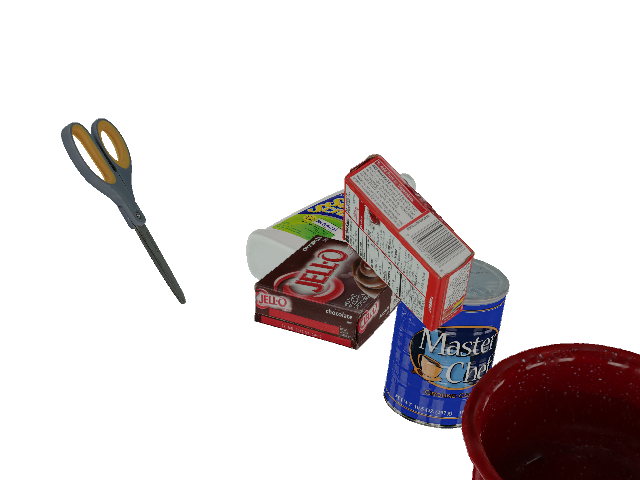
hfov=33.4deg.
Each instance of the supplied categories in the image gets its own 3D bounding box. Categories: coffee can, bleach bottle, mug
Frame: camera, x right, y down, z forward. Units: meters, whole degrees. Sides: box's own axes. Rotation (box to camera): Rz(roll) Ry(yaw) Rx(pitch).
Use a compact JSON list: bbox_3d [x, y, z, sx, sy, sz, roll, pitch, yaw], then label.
[{"bbox_3d":[0.121,0.096,1.041,0.103,0.140,0.103,6,23,-3],"label":"coffee can"},{"bbox_3d":[0.028,-0.022,1.280,0.103,0.068,0.250,22,38,30],"label":"bleach bottle"},{"bbox_3d":[0.108,0.099,0.390,0.117,0.081,0.093,5,36,9],"label":"mug"}]

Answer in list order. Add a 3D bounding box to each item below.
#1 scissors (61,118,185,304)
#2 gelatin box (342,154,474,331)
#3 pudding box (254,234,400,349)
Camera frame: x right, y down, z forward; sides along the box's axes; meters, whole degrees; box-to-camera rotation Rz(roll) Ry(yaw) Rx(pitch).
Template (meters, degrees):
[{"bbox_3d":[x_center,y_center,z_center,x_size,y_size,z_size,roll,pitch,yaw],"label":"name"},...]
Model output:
[{"bbox_3d":[-0.181,-0.038,1.041,0.016,0.201,0.096,-25,25,23],"label":"scissors"},{"bbox_3d":[0.050,0.002,0.637,0.030,0.089,0.073,-34,-25,-17],"label":"gelatin box"},{"bbox_3d":[0.012,0.038,0.847,0.090,0.039,0.113,14,24,21],"label":"pudding box"}]
